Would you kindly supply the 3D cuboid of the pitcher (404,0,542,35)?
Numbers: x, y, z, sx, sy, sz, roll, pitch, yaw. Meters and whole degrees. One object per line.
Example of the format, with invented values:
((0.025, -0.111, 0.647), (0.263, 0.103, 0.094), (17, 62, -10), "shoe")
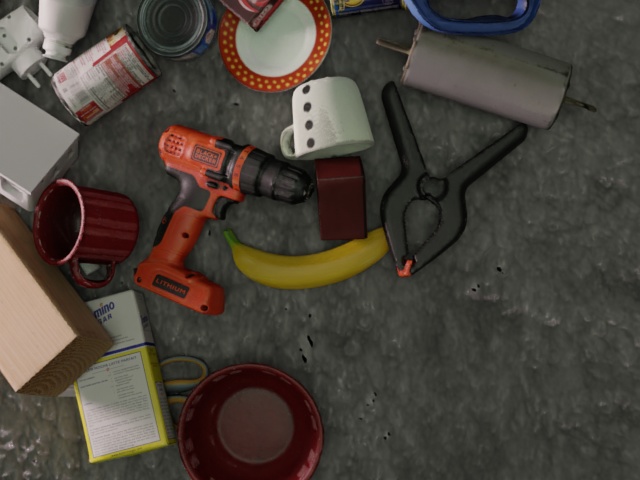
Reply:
((0.124, -0.298, 1.070), (0.242, 0.145, 0.149), (-8, 62, -19), "pitcher")

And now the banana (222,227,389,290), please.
((-0.011, 0.020, 1.182), (0.198, 0.037, 0.069), (-1, 93, 4), "banana")

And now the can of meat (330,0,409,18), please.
((0.048, -0.294, 1.152), (0.084, 0.057, 0.102), (-7, 93, 6), "can of meat")

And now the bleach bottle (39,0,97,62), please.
((-0.255, -0.318, 1.153), (0.068, 0.102, 0.251), (16, 98, 1), "bleach bottle")

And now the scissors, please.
((-0.218, 0.188, 1.215), (0.202, 0.016, 0.096), (-17, 92, 4), "scissors")

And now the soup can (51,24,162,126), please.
((-0.234, -0.180, 1.169), (0.102, 0.068, 0.068), (-34, 91, 5), "soup can")

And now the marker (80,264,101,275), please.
((-0.289, -0.015, 1.206), (0.020, 0.020, 0.121), (-34, 90, 5), "marker")

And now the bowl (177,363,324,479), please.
((-0.075, 0.212, 1.187), (0.162, 0.055, 0.162), (0, 93, 3), "bowl")

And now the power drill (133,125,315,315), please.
((-0.112, -0.017, 1.160), (0.185, 0.057, 0.188), (21, 93, 21), "power drill")

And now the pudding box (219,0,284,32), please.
((-0.082, -0.295, 1.157), (0.113, 0.039, 0.090), (42, 94, 16), "pudding box")

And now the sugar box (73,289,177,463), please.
((-0.225, 0.151, 1.184), (0.093, 0.048, 0.176), (-15, 78, 6), "sugar box")

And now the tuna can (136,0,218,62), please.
((-0.157, -0.241, 1.172), (0.086, 0.033, 0.086), (1, 93, 13), "tuna can")

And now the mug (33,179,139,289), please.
((-0.249, -0.004, 1.155), (0.093, 0.081, 0.117), (-25, 69, 37), "mug")

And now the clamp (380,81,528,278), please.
((0.113, -0.064, 1.161), (0.164, 0.036, 0.210), (24, 85, 4), "clamp")

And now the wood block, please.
((-0.328, 0.060, 1.148), (0.091, 0.090, 0.206), (-43, 71, 5), "wood block")

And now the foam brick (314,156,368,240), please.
((0.022, -0.045, 1.154), (0.051, 0.053, 0.078), (-5, 120, -2), "foam brick")
